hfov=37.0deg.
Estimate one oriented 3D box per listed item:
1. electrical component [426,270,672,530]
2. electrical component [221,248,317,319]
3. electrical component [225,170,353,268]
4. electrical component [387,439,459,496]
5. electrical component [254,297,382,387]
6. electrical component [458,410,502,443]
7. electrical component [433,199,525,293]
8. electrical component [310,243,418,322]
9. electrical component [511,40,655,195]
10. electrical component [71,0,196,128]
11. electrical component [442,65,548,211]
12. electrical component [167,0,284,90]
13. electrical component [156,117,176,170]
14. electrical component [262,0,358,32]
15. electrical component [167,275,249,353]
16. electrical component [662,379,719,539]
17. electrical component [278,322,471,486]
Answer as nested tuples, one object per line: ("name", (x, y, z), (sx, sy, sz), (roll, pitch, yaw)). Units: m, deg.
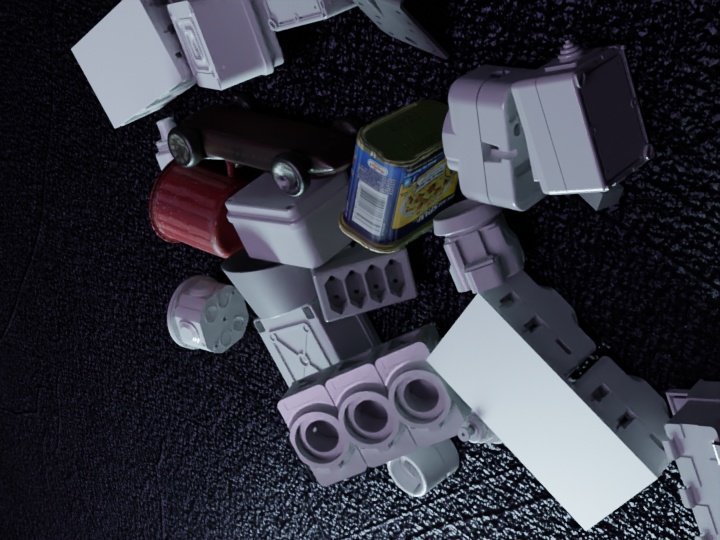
("electrical component", (0.154, 0.099, 0.849), (0.186, 0.060, 0.105), (47, 142, 13))
("electrical component", (-0.070, -0.001, 0.997), (0.099, 0.099, 0.064), (-8, 117, 51))
("electrical component", (-0.057, -0.050, 0.952), (0.113, 0.078, 0.057), (10, 132, 50))
("electrical component", (0.059, 0.183, 1.030), (0.055, 0.047, 0.055), (28, 135, 32))
("electrical component", (-0.035, 0.075, 1.048), (0.109, 0.056, 0.108), (-18, 103, 52))
("electrical component", (0.112, 0.127, 0.909), (0.040, 0.078, 0.040), (15, 112, 42))
("electrical component", (0.090, -0.023, 0.819), (0.058, 0.078, 0.057), (-20, 102, 16))
("electrical component", (0.000, 0.000, 0.947), (0.075, 0.083, 0.047), (-110, 5, -66))
("electrical component", (0.143, -0.104, 0.710), (0.061, 0.062, 0.096), (0, 117, 48))
("electrical component", (-0.199, -0.205, 1.018), (0.150, 0.062, 0.089), (-18, 103, 52))
("electrical component", (0.099, -0.096, 0.771), (0.059, 0.054, 0.095), (16, 128, 41))
("electrical component", (-0.113, -0.197, 0.900), (0.113, 0.057, 0.078), (30, 142, 68))
("electrical component", (-0.185, -0.122, 1.081), (0.043, 0.043, 0.062), (0, 115, 48))
("electrical component", (-0.039, -0.226, 0.829), (0.096, 0.061, 0.061), (6, 121, 56))
("electrical component", (-0.163, 0.048, 1.154), (0.051, 0.080, 0.080), (12, 125, 37))
("electrical component", (0.263, 0.146, 0.761), (0.079, 0.063, 0.121), (-4, 113, 50))
("electrical component", (0.014, 0.122, 0.961), (0.150, 0.061, 0.089), (-25, 99, 18))
